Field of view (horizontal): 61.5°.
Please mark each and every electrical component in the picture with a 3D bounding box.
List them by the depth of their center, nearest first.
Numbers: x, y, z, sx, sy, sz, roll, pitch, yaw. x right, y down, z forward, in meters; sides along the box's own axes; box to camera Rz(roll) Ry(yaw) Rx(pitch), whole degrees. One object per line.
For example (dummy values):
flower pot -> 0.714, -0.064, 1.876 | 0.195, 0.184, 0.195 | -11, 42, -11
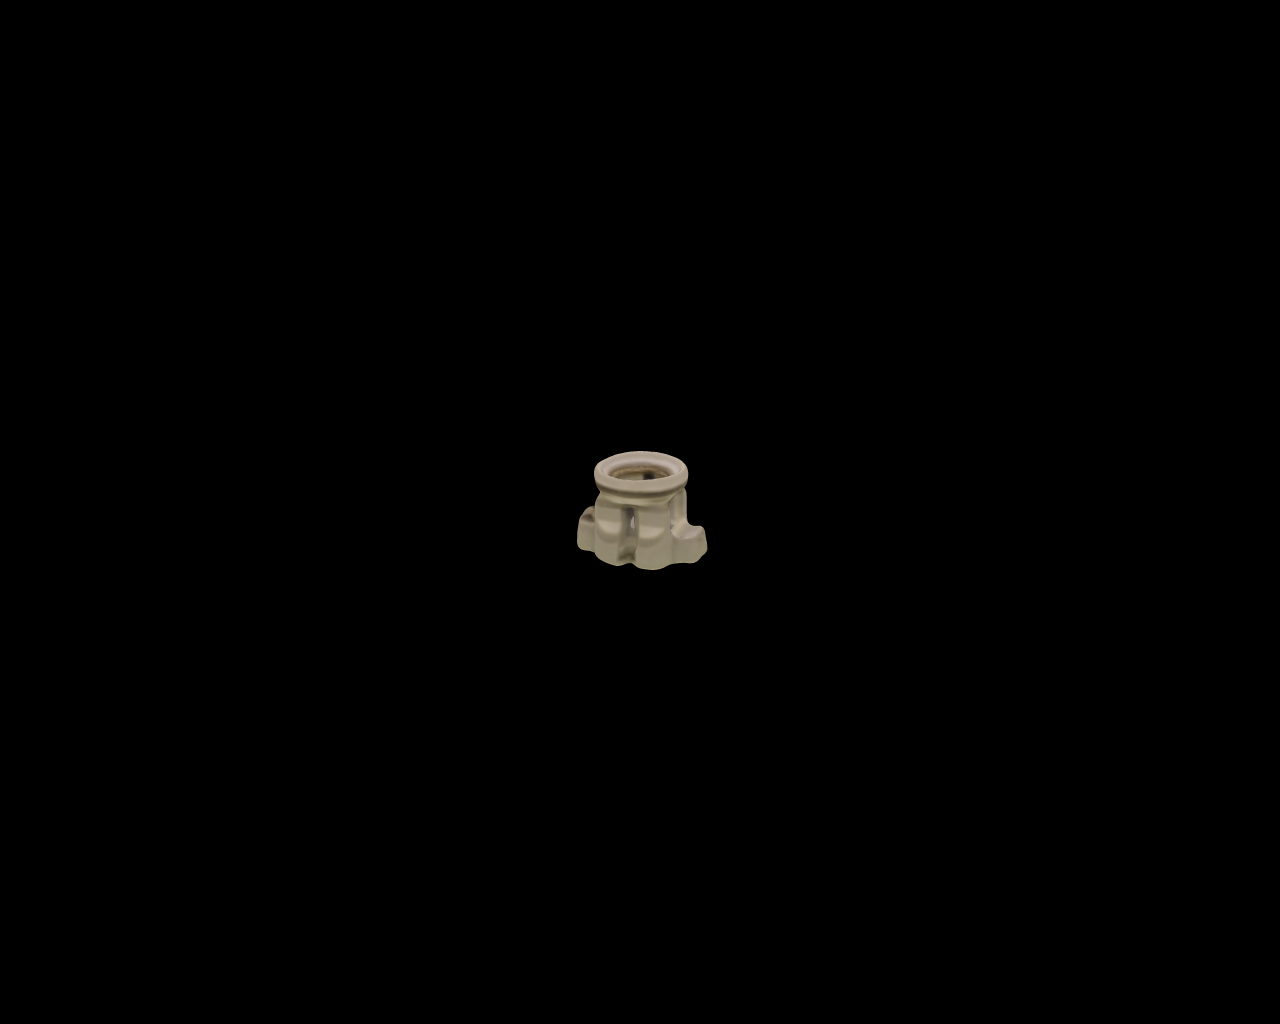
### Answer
electrical component -> 0.001, -0.003, 0.650 | 0.078, 0.056, 0.058 | 8, 24, 18
